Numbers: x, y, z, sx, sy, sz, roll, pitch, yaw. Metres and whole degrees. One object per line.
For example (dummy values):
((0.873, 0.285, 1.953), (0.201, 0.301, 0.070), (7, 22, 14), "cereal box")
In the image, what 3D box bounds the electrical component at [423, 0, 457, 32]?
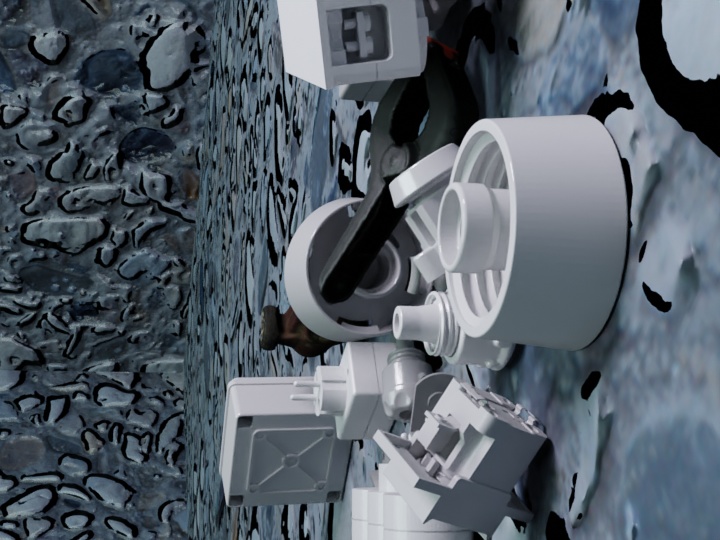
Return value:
((0.043, -0.185, 0.670), (0.079, 0.044, 0.077), (-105, 21, -52), "electrical component")

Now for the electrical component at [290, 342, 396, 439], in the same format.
((-0.013, 0.090, 0.802), (0.065, 0.077, 0.047), (107, 161, -49), "electrical component")

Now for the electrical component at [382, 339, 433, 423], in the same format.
((0.031, 0.067, 0.707), (0.035, 0.035, 0.061), (110, 160, -55), "electrical component")

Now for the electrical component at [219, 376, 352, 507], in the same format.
((-0.066, 0.153, 0.958), (0.056, 0.109, 0.108), (-112, 27, -56), "electrical component")

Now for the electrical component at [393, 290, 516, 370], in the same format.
((0.049, 0.029, 0.566), (0.048, 0.062, 0.048), (-178, 90, -77), "electrical component")

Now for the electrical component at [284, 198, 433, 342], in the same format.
((0.000, 0.000, 0.722), (0.064, 0.099, 0.099), (177, 95, -71), "electrical component")

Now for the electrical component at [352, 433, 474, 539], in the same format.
((0.030, 0.136, 0.657), (0.138, 0.052, 0.073), (143, 128, -75), "electrical component")

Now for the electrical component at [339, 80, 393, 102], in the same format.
((-0.012, -0.180, 0.844), (0.047, 0.076, 0.083), (139, 132, -73), "electrical component")

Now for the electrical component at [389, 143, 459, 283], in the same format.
((0.048, -0.033, 0.572), (0.055, 0.066, 0.048), (57, 163, 2), "electrical component")

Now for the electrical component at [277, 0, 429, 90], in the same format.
((-0.010, -0.169, 0.634), (0.186, 0.060, 0.105), (-128, 31, -73), "electrical component")

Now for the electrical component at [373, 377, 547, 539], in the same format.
((0.053, 0.090, 0.520), (0.063, 0.081, 0.042), (-58, 37, 10), "electrical component")

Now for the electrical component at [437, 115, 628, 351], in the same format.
((0.069, -0.018, 0.488), (0.108, 0.060, 0.108), (-178, 90, -77), "electrical component")

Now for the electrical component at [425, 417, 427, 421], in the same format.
((0.055, 0.092, 0.585), (0.046, 0.040, 0.040), (-143, 55, -81), "electrical component")
